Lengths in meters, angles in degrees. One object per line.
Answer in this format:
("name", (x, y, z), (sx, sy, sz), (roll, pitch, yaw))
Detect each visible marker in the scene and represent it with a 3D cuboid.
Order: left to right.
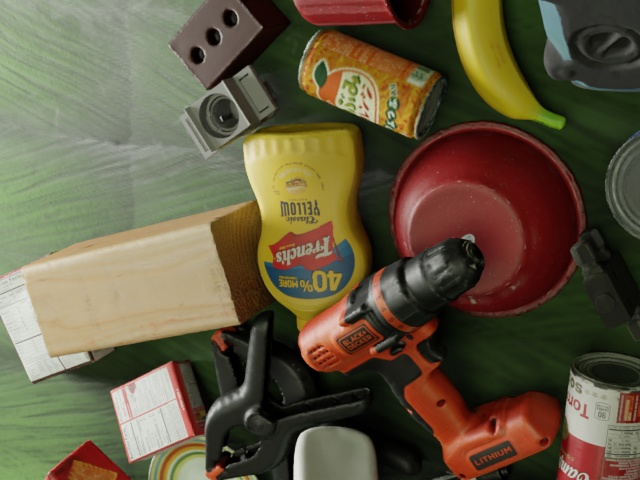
("marker", (0.109, 0.212, 0.918), (0.121, 0.020, 0.020), (-23, 95, 29))

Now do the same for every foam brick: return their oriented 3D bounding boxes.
("foam brick", (-0.074, -0.168, 0.868), (0.053, 0.051, 0.078), (50, 119, 4))

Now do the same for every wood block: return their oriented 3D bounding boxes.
("wood block", (-0.147, 0.035, 0.943), (0.206, 0.090, 0.090), (-12, 100, 28))

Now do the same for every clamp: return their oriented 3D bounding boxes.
("clamp", (-0.036, 0.152, 0.914), (0.120, 0.039, 0.172), (34, 118, 5))
("clamp", (-0.017, 0.158, 0.951), (0.165, 0.036, 0.210), (-28, 96, 28))

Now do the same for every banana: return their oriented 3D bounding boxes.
("banana", (0.130, -0.173, 0.782), (0.070, 0.037, 0.198), (-11, 103, 10))

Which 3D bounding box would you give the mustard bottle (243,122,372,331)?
("mustard bottle", (-0.006, 0.001, 0.885), (0.096, 0.058, 0.191), (-1, 106, 18))

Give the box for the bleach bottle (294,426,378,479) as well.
("bleach bottle", (-0.002, 0.279, 0.932), (0.068, 0.102, 0.251), (5, 132, -6))

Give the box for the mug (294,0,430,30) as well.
("mug", (0.024, -0.204, 0.779), (0.082, 0.117, 0.093), (4, 78, 29))

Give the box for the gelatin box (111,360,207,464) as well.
("gelatin box", (-0.151, 0.162, 1.008), (0.089, 0.030, 0.073), (-28, 74, 30))

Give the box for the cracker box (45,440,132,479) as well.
("cracker box", (-0.201, 0.328, 1.059), (0.214, 0.072, 0.164), (42, 127, 9))

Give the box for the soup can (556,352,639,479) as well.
("soup can", (0.221, 0.145, 0.817), (0.069, 0.068, 0.102), (10, 109, 22))

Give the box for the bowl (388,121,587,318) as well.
("bowl", (0.120, -0.008, 0.825), (0.162, 0.055, 0.162), (8, 109, 23))

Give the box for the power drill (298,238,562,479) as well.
("power drill", (0.100, 0.094, 0.827), (0.187, 0.057, 0.185), (45, 132, -13))

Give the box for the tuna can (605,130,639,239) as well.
("tuna can", (0.251, -0.041, 0.765), (0.086, 0.033, 0.086), (8, 109, 23))

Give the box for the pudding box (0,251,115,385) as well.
("pudding box", (-0.264, 0.075, 1.041), (0.090, 0.039, 0.113), (-21, 94, 29))
